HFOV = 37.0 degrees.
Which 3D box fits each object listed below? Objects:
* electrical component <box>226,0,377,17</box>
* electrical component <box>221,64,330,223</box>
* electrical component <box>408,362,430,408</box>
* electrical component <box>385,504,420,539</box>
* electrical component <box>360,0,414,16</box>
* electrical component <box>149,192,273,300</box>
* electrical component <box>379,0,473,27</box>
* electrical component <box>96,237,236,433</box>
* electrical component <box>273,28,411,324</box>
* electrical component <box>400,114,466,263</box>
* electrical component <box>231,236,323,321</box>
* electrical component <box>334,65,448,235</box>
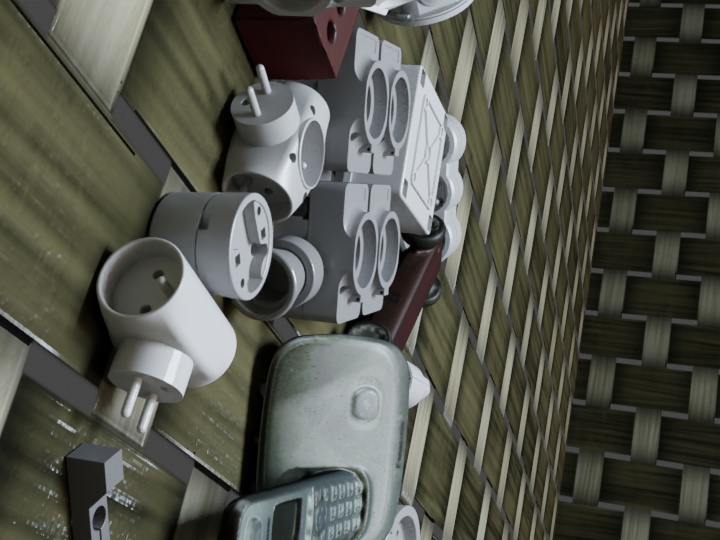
[{"bbox_3d":[-0.032,-0.174,0.581,0.050,0.089,0.055,77,25,-46],"label":"electrical component"},{"bbox_3d":[-0.052,-0.082,0.622,0.079,0.044,0.077,75,26,-49],"label":"electrical component"},{"bbox_3d":[0.035,0.102,0.961,0.081,0.043,0.043,40,58,-69],"label":"electrical component"},{"bbox_3d":[0.003,0.238,0.867,0.108,0.060,0.108,7,90,-69],"label":"electrical component"},{"bbox_3d":[0.009,-0.218,0.739,0.121,0.079,0.063,-23,95,-71],"label":"electrical component"},{"bbox_3d":[-0.077,-0.014,0.557,0.055,0.047,0.055,6,90,-73],"label":"electrical component"},{"bbox_3d":[0.048,-0.230,0.840,0.080,0.080,0.051,-68,151,-42],"label":"electrical component"},{"bbox_3d":[-0.097,0.038,0.515,0.077,0.044,0.079,67,33,-57],"label":"electrical component"},{"bbox_3d":[-0.013,-0.063,0.727,0.105,0.060,0.186,-11,106,-72],"label":"electrical component"},{"bbox_3d":[0.071,-0.077,1.004,0.074,0.052,0.138,-32,126,-68],"label":"electrical component"},{"bbox_3d":[-0.050,0.004,0.654,0.055,0.045,0.045,-29,123,-70],"label":"electrical component"},{"bbox_3d":[0.028,-0.094,0.853,0.109,0.056,0.108,44,54,-68],"label":"electrical component"}]
